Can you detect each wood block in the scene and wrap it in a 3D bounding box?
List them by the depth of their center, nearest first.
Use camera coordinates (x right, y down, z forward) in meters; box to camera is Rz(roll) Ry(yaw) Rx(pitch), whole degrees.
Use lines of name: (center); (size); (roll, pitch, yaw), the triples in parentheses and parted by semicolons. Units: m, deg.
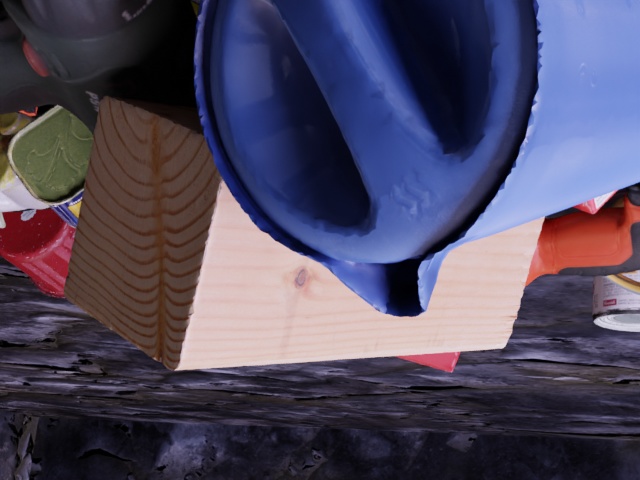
wood block: (0.002, -0.002, 0.488); (0.205, 0.091, 0.090); (3, -164, -44)

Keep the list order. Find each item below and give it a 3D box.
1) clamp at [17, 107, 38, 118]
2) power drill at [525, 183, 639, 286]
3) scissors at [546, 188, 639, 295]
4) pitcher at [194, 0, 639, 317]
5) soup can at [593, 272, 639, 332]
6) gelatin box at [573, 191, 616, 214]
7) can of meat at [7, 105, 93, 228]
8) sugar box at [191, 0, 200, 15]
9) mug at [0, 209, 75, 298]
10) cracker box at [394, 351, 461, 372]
clamp: (-0.240, -0.125, 0.601); (0.209, 0.036, 0.165); (23, 157, -39)
power drill: (0.183, -0.029, 0.658); (0.188, 0.057, 0.184); (2, 126, 34)
scissors: (0.167, -0.035, 0.722); (0.202, 0.016, 0.096); (37, 136, 4)
pitcher: (0.077, -0.080, 0.417); (0.242, 0.145, 0.149); (-12, 141, -51)
soup can: (0.245, 0.015, 0.822); (0.068, 0.102, 0.068); (5, 165, 1)
gelatin box: (0.140, -0.060, 0.572); (0.073, 0.089, 0.030); (29, 152, 42)
can of meat: (-0.145, -0.057, 0.709); (0.102, 0.057, 0.084); (-37, 169, -7)
sugar box: (-0.061, -0.109, 0.582); (0.094, 0.048, 0.175); (-10, 157, 41)
mug: (-0.224, -0.003, 0.929); (0.117, 0.093, 0.081); (16, 164, 21)
cracker box: (-0.005, 0.001, 0.724); (0.213, 0.072, 0.164); (17, -163, -1)
